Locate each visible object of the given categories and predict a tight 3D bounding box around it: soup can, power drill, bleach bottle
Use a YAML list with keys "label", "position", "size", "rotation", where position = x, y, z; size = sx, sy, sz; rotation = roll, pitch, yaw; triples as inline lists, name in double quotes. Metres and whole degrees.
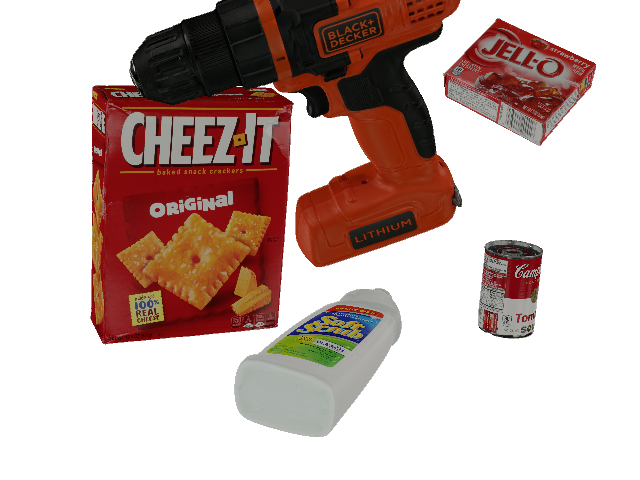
- label: "soup can"
  position: [0.224, 0.057, 1.266]
  size: [0.068, 0.102, 0.068]
  rotation: [3, 16, -1]
- label: "power drill"
  position: [0.001, -0.070, 0.620]
  size: [0.184, 0.057, 0.187]
  rotation: [-18, -44, 0]
- label: "bleach bottle"
  position: [0.013, 0.103, 1.060]
  size: [0.103, 0.068, 0.250]
  rotation: [12, 23, 18]

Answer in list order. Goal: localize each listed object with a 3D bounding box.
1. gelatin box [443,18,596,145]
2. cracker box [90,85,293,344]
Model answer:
- label: "gelatin box"
  position: [0.149, -0.121, 0.804]
  size: [0.089, 0.073, 0.030]
  rotation: [32, -27, 24]
- label: "cracker box"
  position: [-0.114, -0.023, 0.932]
  size: [0.164, 0.214, 0.072]
  rotation: [-3, 19, -22]
